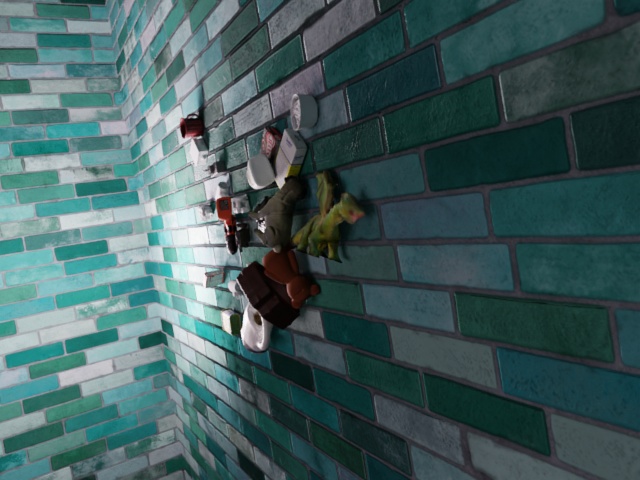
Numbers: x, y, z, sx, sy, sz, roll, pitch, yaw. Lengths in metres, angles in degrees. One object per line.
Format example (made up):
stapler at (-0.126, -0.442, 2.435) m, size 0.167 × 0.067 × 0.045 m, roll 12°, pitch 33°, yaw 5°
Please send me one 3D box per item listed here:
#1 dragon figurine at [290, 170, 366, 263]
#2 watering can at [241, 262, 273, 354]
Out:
dragon figurine at (0.004, -0.071, 1.412) m, size 0.412 × 0.122 × 0.242 m, roll 18°, pitch 97°, yaw 64°
watering can at (-0.235, 0.267, 1.902) m, size 0.356 × 0.104 × 0.219 m, roll -111°, pitch 28°, yaw -43°
